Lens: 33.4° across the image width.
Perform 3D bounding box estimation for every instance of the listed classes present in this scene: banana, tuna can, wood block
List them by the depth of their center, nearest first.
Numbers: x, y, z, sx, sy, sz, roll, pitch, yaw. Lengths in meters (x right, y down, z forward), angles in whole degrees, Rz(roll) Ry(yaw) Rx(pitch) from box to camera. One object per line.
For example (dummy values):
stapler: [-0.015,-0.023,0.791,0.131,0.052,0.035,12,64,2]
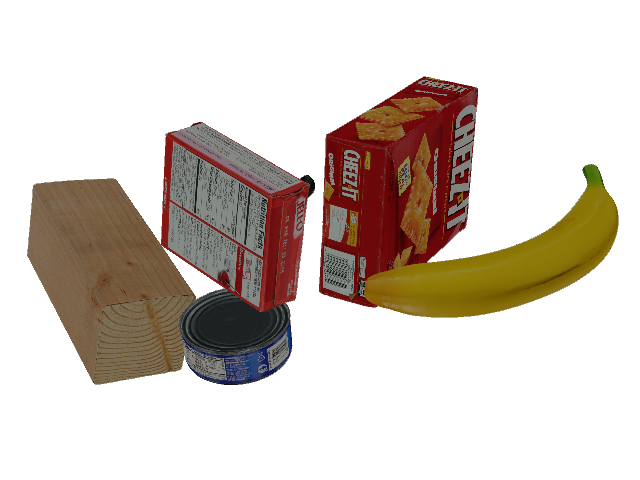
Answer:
banana: [0.125,0.012,0.688,0.197,0.037,0.070,-24,40,-22]
tuna can: [-0.065,0.073,0.826,0.086,0.034,0.086,-3,32,2]
wood block: [-0.206,0.032,1.024,0.090,0.091,0.206,-6,36,-31]

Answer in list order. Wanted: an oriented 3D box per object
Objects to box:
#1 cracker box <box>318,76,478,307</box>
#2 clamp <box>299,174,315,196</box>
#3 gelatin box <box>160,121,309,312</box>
cracker box: [0.081,-0.053,1.046,0.072,0.164,0.213,16,29,26]
clamp: [-0.066,-0.025,1.211,0.120,0.039,0.171,-7,42,5]
gelatin box: [-0.048,-0.014,0.582,0.089,0.073,0.030,31,39,33]
